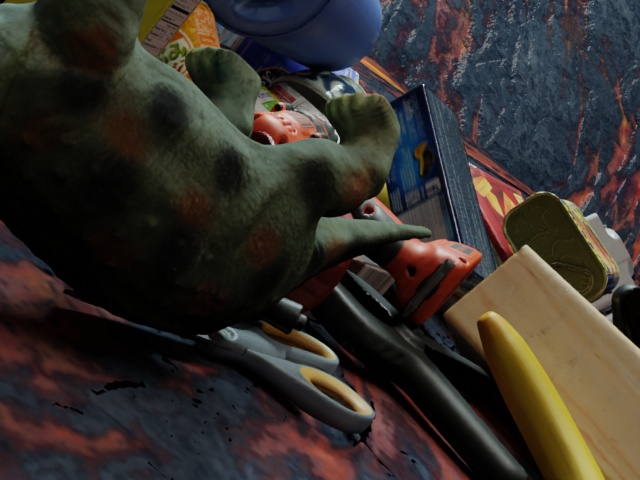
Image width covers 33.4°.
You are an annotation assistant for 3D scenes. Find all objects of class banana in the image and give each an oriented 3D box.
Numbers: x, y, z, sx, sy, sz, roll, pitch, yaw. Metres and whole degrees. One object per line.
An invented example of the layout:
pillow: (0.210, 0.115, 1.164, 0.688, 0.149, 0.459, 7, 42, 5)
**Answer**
banana: (0.160, 0.138, 0.720, 0.069, 0.037, 0.198, 62, 4, -56)

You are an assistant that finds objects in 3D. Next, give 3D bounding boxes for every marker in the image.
marker: (-0.062, 0.020, 0.588, 0.121, 0.020, 0.020, 27, 16, -9)

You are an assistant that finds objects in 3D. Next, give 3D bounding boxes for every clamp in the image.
clamp: (0.267, 0.114, 0.877, 0.171, 0.039, 0.120, 78, -13, -65)
clamp: (0.055, 0.079, 0.712, 0.210, 0.036, 0.164, 39, 12, -15)

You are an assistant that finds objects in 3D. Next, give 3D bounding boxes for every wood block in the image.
wood block: (0.199, 0.114, 0.808, 0.206, 0.090, 0.090, 48, -5, 31)

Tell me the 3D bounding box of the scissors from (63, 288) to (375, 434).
scissors: (-0.037, 0.065, 0.552, 0.096, 0.016, 0.201, 41, 13, 29)

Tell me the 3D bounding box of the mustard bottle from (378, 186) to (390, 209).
mustard bottle: (0.093, -0.032, 1.123, 0.096, 0.058, 0.191, 44, 11, -20)

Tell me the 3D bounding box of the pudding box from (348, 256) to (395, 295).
pudding box: (-0.005, 0.001, 0.798, 0.113, 0.039, 0.090, 23, 21, -49)

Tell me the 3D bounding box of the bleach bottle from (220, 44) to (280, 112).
bleach bottle: (-0.021, -0.065, 0.930, 0.251, 0.068, 0.102, 42, 14, 4)

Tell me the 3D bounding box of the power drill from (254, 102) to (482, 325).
power drill: (0.028, -0.026, 0.772, 0.188, 0.057, 0.184, 39, 15, 8)

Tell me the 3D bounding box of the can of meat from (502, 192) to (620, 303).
can of meat: (0.213, 0.011, 0.933, 0.102, 0.057, 0.083, 60, 21, 14)

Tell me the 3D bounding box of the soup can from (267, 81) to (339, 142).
soup can: (-0.020, -0.094, 1.007, 0.102, 0.068, 0.068, 42, 14, 12)

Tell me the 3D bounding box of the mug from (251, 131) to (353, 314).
mug: (-0.038, -0.008, 0.655, 0.081, 0.093, 0.117, 37, -4, -32)

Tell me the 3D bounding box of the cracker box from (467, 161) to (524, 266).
cracker box: (0.181, 0.036, 1.000, 0.164, 0.072, 0.214, 18, 40, -55)

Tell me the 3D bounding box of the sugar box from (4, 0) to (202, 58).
sugar box: (-0.133, -0.153, 0.667, 0.093, 0.176, 0.048, 42, 14, 11)

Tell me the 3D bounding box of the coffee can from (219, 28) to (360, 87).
coffee can: (-0.043, -0.181, 1.154, 0.140, 0.103, 0.103, 34, 14, -20)

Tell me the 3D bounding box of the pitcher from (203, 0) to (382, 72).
pitcher: (-0.027, -0.227, 0.981, 0.149, 0.145, 0.242, 41, 8, 12)
